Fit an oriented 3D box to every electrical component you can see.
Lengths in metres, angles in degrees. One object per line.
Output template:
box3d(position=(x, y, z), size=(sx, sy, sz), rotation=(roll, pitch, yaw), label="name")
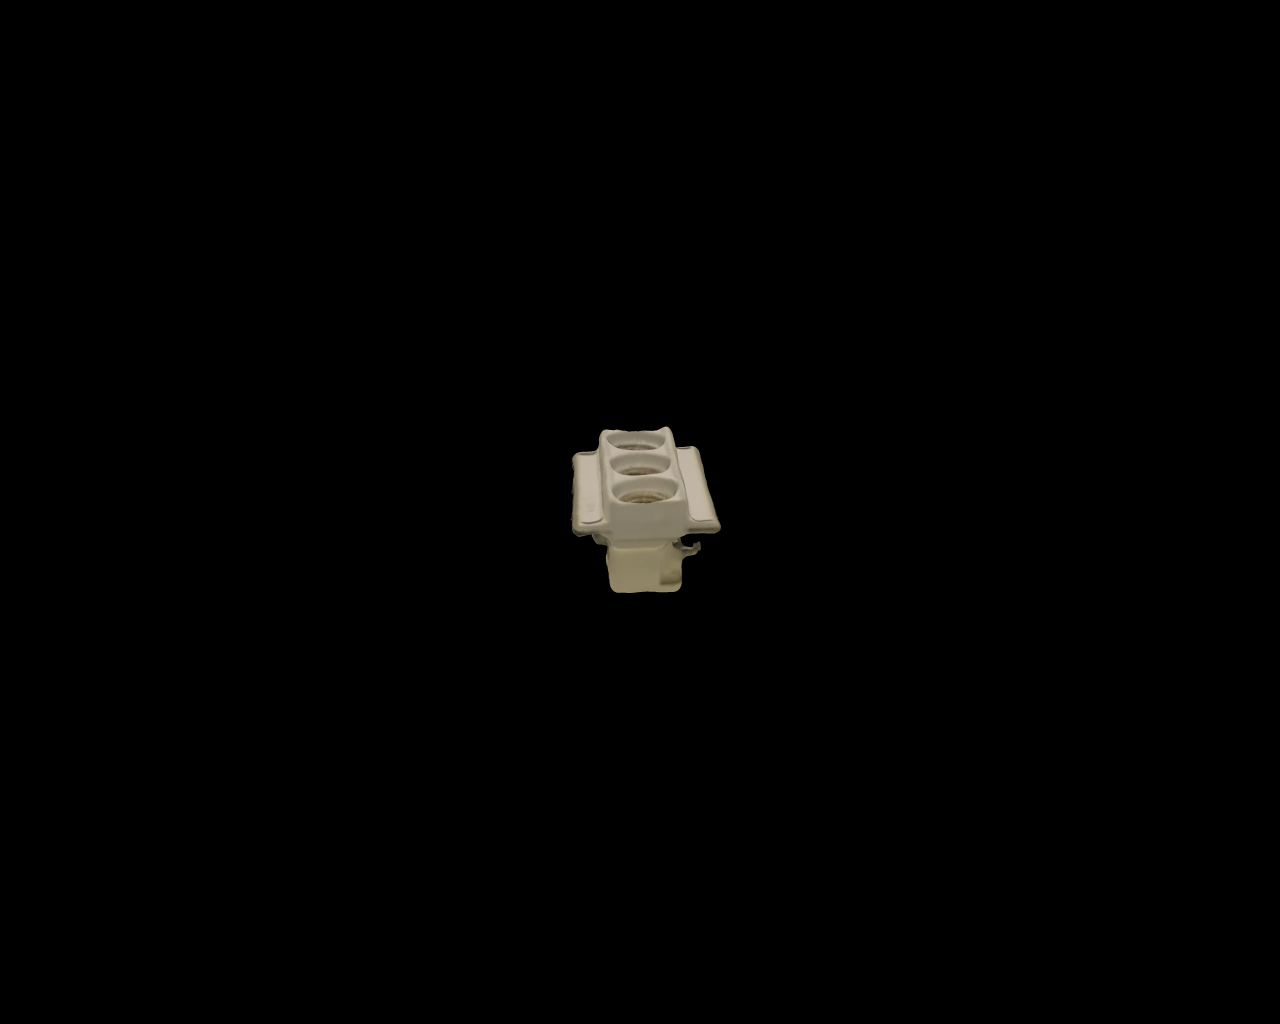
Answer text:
box3d(position=(0.001, -0.003, 0.650), size=(0.079, 0.063, 0.121), rotation=(-1, 24, -3), label="electrical component")
